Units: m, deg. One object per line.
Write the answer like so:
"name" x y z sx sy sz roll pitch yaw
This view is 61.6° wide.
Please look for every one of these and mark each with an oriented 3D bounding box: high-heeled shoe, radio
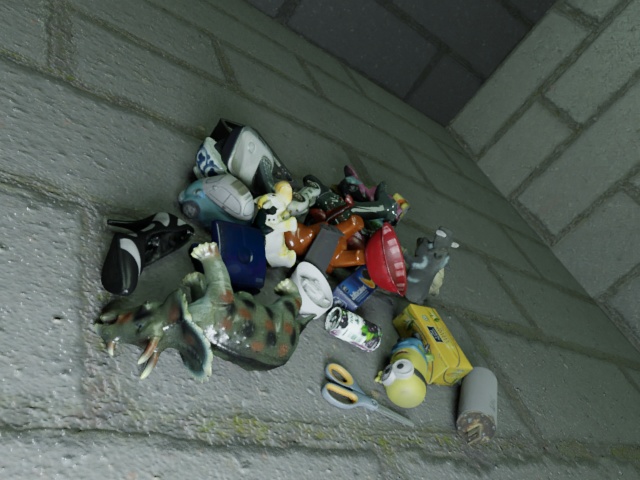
"high-heeled shoe" -0.244 0.024 0.805 0.145 0.086 0.249 11 24 -28
"radio" -0.160 -0.185 1.285 0.131 0.073 0.230 4 44 -50

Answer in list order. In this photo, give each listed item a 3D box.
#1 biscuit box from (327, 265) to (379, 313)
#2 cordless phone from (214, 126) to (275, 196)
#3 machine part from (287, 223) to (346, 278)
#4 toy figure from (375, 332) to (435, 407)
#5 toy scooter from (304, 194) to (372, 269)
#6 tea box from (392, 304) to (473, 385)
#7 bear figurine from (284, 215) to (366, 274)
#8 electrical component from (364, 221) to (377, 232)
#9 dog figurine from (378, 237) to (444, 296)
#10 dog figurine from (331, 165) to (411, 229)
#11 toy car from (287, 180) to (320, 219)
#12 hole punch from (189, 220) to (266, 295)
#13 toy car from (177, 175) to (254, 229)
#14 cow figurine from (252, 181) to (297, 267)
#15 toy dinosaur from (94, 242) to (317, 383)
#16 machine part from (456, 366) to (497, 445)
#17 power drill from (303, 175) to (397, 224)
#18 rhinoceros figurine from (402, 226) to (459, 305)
"biscuit box" 0.074 0.108 1.147 0.063 0.059 0.202 45 26 8
"cordless phone" -0.132 -0.124 1.084 0.146 0.089 0.184 46 18 -59
"machine part" -0.006 0.031 1.080 0.084 0.139 0.039 30 4 -16
"toy figure" 0.173 0.246 1.038 0.089 0.082 0.180 39 23 4
"toy scooter" 0.060 -0.028 1.262 0.184 0.135 0.075 43 24 3
"tea box" 0.244 0.228 1.177 0.098 0.068 0.170 15 36 -43
"bear figurine" -0.006 -0.002 1.142 0.195 0.132 0.120 20 58 -48
"electrical component" 0.121 -0.036 1.461 0.078 0.045 0.102 -5 51 -54
"dog figurine" 0.221 0.107 1.335 0.172 0.121 0.190 47 45 -1
"dog figurine" 0.143 -0.123 1.565 0.219 0.108 0.191 41 26 9
"toy car" -0.047 -0.087 1.282 0.056 0.073 0.202 37 25 1
"hole punch" -0.151 0.033 0.935 0.142 0.092 0.116 16 38 -47
"toy car" -0.184 -0.070 1.037 0.162 0.103 0.109 39 26 2
"cow figurine" -0.097 -0.028 1.020 0.098 0.167 0.068 -4 13 -21
"toy dinosaur" -0.111 0.134 0.803 0.404 0.131 0.192 23 43 -41
"machine part" 0.325 0.334 1.103 0.079 0.079 0.243 42 25 3
"power drill" 0.085 -0.098 1.403 0.207 0.086 0.232 -9 57 -29
"rhinoceros figurine" 0.243 0.054 1.228 0.073 0.190 0.112 38 -14 -29
